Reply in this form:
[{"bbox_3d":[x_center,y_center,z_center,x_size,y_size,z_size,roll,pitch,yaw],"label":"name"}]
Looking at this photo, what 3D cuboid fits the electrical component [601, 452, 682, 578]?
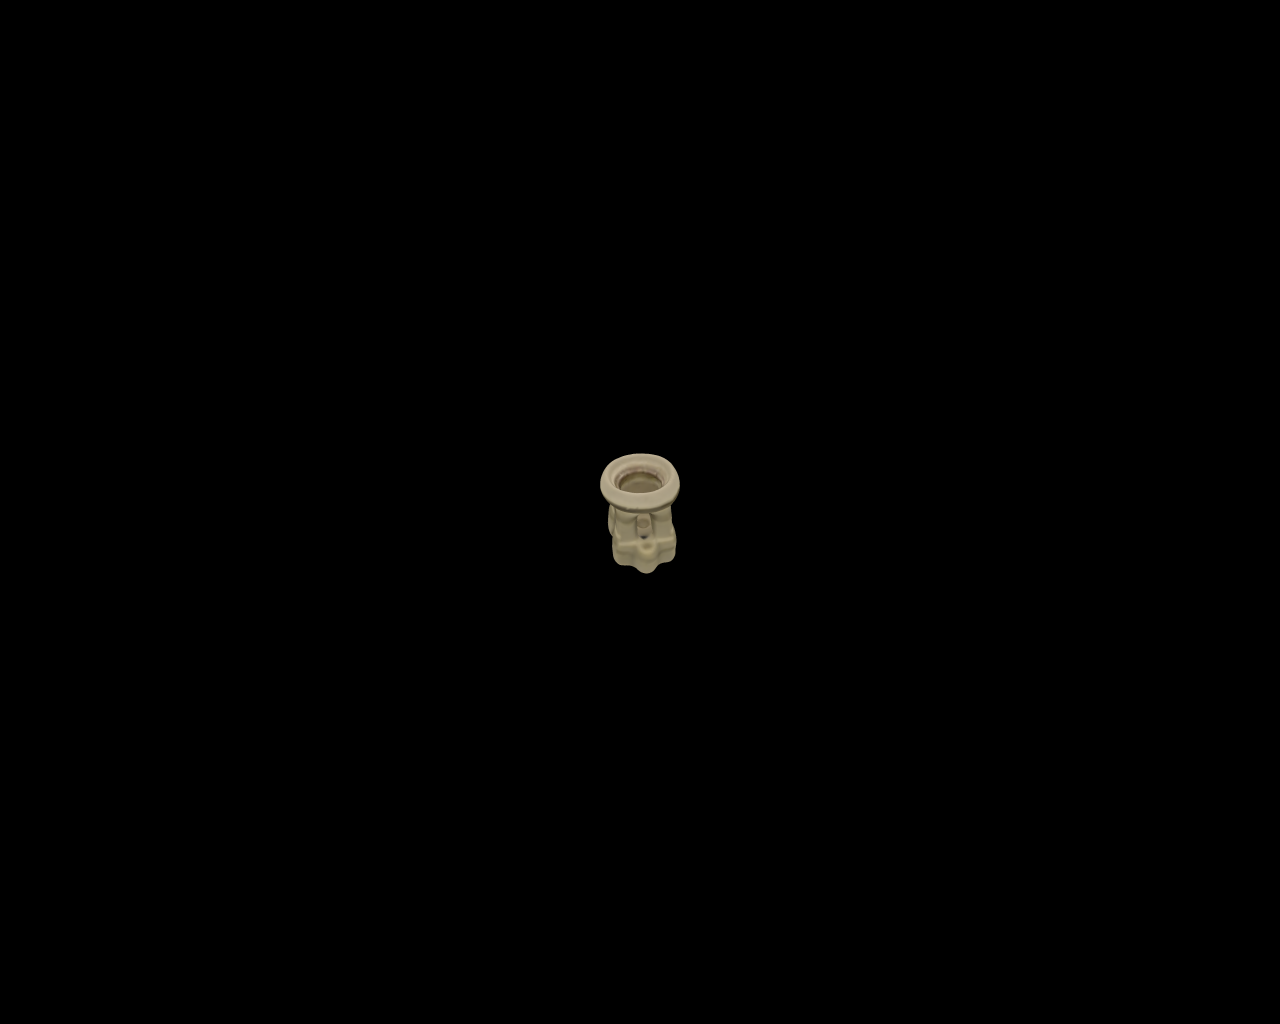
[{"bbox_3d":[0.001,-0.003,0.650,0.048,0.055,0.066,-5,40,-6],"label":"electrical component"}]
